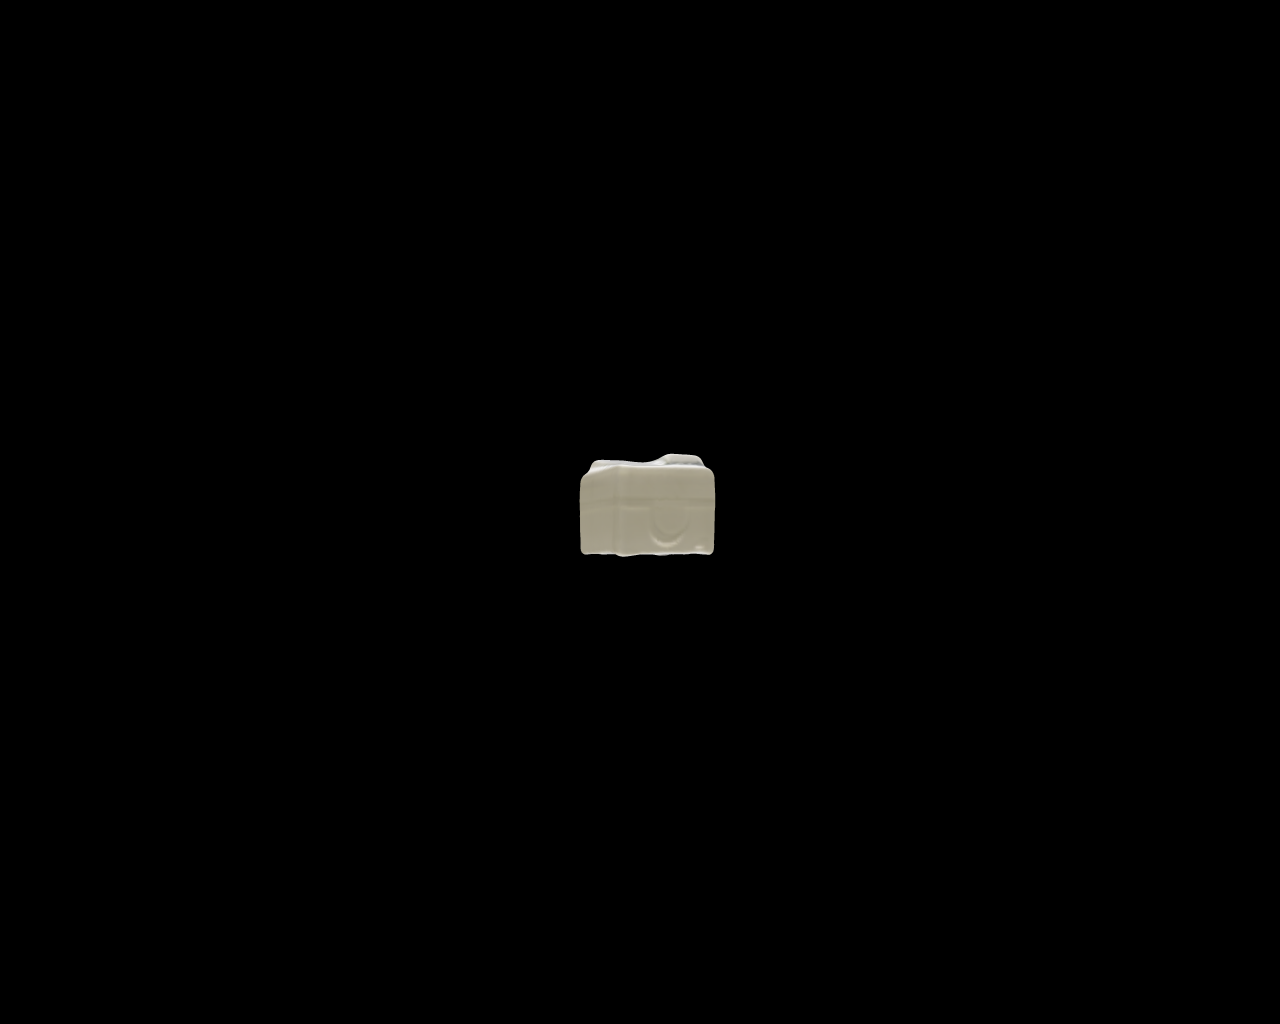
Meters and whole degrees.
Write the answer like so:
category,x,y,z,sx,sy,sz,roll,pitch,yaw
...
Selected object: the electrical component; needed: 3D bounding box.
category,x,y,z,sx,sy,sz,roll,pitch,yaw
electrical component,0.001,-0.003,0.650,0.062,0.061,0.096,1,-2,-19
